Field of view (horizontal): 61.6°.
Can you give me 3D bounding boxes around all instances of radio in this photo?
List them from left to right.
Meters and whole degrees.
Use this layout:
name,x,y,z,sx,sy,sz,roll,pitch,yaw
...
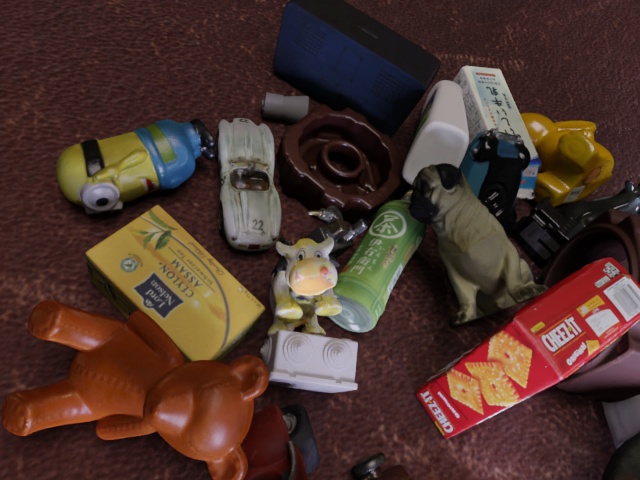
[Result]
name,x,y,z,sx,sy,sz,roll,pitch,yaw
radio,0.047,-0.258,0.798,0.230,0.131,0.073,33,54,3

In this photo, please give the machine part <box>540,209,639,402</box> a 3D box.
name,x,y,z,sx,sy,sz,roll,pitch,yaw
machine part,0.352,0.079,0.656,0.087,0.201,0.201,16,56,-5

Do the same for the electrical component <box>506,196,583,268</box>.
name,x,y,z,sx,sy,sz,roll,pitch,yaw
electrical component,0.341,0.004,0.778,0.048,0.074,0.119,-32,77,-33

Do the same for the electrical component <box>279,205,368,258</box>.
name,x,y,z,sx,sy,sz,roll,pitch,yaw
electrical component,-0.002,-0.001,0.650,0.078,0.102,0.045,-5,61,-51

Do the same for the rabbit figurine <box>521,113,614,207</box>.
name,x,y,z,sx,sy,sz,roll,pitch,yaw
rabbit figurine,0.381,-0.152,0.867,0.162,0.121,0.173,-18,49,-31

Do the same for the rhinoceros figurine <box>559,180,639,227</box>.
name,x,y,z,sx,sy,sz,roll,pitch,yaw
rhinoceros figurine,0.447,-0.045,0.821,0.190,0.112,0.073,-15,63,-18

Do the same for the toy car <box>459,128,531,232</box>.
name,x,y,z,sx,sy,sz,roll,pitch,yaw
toy car,0.218,-0.078,0.760,0.109,0.161,0.103,4,16,-26

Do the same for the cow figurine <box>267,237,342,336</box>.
name,x,y,z,sx,sy,sz,roll,pitch,yaw
cow figurine,-0.017,0.040,0.571,0.068,0.167,0.098,0,61,-13

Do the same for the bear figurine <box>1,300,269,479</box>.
name,x,y,z,sx,sy,sz,roll,pitch,yaw
bear figurine,-0.152,0.131,0.457,0.196,0.132,0.120,13,85,35

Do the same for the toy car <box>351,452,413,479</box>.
name,x,y,z,sx,sy,sz,roll,pitch,yaw
toy car,0.016,0.279,0.508,0.202,0.053,0.089,-20,65,-27

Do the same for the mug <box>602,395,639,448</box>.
name,x,y,z,sx,sy,sz,roll,pitch,yaw
mug,0.409,0.203,0.676,0.109,0.080,0.107,7,51,-13

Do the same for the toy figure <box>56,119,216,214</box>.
name,x,y,z,sx,sy,sz,roll,pitch,yaw
toy figure,-0.216,-0.092,0.637,0.180,0.082,0.089,-31,55,-24

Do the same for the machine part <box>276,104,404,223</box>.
name,x,y,z,sx,sy,sz,roll,pitch,yaw
machine part,0.028,-0.104,0.744,0.179,0.056,0.179,9,57,-15

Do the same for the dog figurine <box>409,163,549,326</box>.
name,x,y,z,sx,sy,sz,roll,pitch,yaw
dog figurine,0.192,0.000,0.680,0.121,0.172,0.190,-22,74,11

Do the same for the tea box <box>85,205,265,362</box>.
name,x,y,z,sx,sy,sz,roll,pitch,yaw
tea box,-0.154,0.057,0.574,0.170,0.068,0.098,42,55,7

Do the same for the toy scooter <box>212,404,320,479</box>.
name,x,y,z,sx,sy,sz,roll,pitch,yaw
toy scooter,-0.058,0.223,0.473,0.135,0.075,0.184,-16,23,-8

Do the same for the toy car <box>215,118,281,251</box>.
name,x,y,z,sx,sy,sz,roll,pitch,yaw
toy car,-0.093,-0.078,0.685,0.073,0.056,0.202,2,60,-18

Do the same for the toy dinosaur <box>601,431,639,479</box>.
name,x,y,z,sx,sy,sz,roll,pitch,yaw
toy dinosaur,0.347,0.289,0.537,0.192,0.131,0.405,12,65,-5
